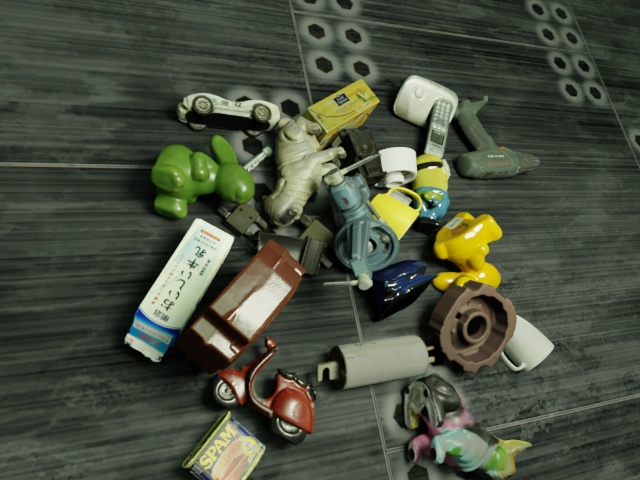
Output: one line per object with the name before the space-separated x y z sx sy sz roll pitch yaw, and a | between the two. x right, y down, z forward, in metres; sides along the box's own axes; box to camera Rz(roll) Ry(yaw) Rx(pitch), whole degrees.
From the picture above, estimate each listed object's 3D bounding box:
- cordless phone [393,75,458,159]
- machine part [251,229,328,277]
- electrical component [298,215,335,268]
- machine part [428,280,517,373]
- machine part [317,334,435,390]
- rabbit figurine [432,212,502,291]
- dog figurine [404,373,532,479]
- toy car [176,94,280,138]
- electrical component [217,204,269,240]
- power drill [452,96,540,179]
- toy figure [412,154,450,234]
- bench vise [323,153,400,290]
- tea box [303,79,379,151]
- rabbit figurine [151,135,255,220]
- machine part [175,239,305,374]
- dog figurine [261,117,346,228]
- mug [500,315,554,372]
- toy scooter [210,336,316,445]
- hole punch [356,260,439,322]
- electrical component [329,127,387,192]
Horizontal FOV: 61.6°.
cordless phone | 0.236 -0.277 1.247 0.146 0.088 0.184 19 66 -14
machine part | -0.060 0.021 0.996 0.139 0.039 0.084 18 98 -15
electrical component | -0.004 -0.003 1.046 0.102 0.045 0.078 34 87 -2
machine part | 0.294 0.165 1.044 0.179 0.056 0.179 -4 100 -23
machine part | 0.106 0.218 0.970 0.243 0.079 0.079 -2 68 -23
rabbit figurine | 0.316 0.049 1.112 0.162 0.122 0.173 -45 116 -22
dog figurine | 0.268 0.344 0.968 0.219 0.108 0.191 12 60 -22
toy car | -0.180 -0.248 1.063 0.202 0.073 0.056 2 70 -22
electrical component | -0.146 -0.042 1.013 0.094 0.021 0.063 38 58 -5
power drill | 0.412 -0.243 1.313 0.232 0.086 0.207 -16 82 -25
toy figure | 0.237 -0.106 1.169 0.089 0.082 0.180 21 64 -18
bench vise | 0.072 -0.013 0.968 0.129 0.223 0.241 -11 34 13
tea box | 0.035 -0.262 1.146 0.169 0.098 0.068 -37 86 -33
rabbit figurine | -0.199 -0.107 0.970 0.170 0.121 0.159 10 41 -2
machine part | -0.124 0.109 0.851 0.087 0.201 0.201 41 58 -4
dog figurine | -0.067 -0.134 1.045 0.172 0.121 0.190 40 69 20
mug | 0.403 0.211 1.103 0.109 0.080 0.107 -33 72 -25
toy scooter | -0.077 0.240 0.884 0.184 0.075 0.135 31 64 -4
hole punch | 0.142 0.082 1.030 0.142 0.115 0.092 -18 67 -29
electrical component | 0.072 -0.162 1.106 0.058 0.115 0.134 -11 74 -29
